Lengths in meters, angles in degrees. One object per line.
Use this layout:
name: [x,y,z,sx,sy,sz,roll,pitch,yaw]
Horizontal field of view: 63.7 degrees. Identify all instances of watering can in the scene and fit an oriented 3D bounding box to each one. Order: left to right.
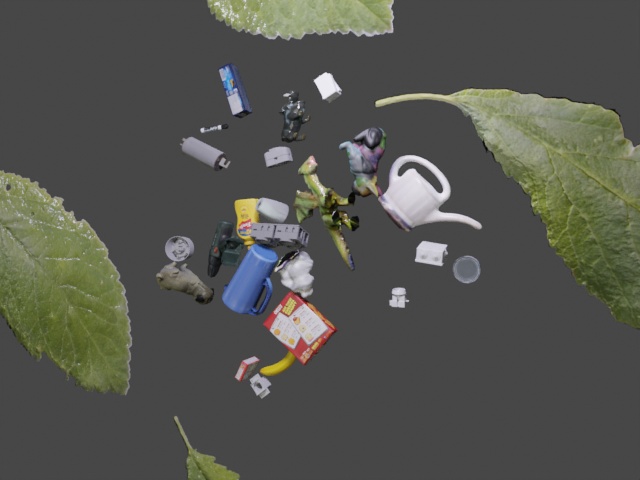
watering can: [0.339,-0.111,1.677,0.222,0.104,0.350,-43,77,18]

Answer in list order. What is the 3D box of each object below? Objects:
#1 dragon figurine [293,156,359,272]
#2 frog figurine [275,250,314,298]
dragon figurine: [0.006,-0.092,1.819,0.243,0.123,0.405,10,114,44]
frog figurine: [-0.074,0.121,1.848,0.138,0.123,0.158,-43,107,-13]
